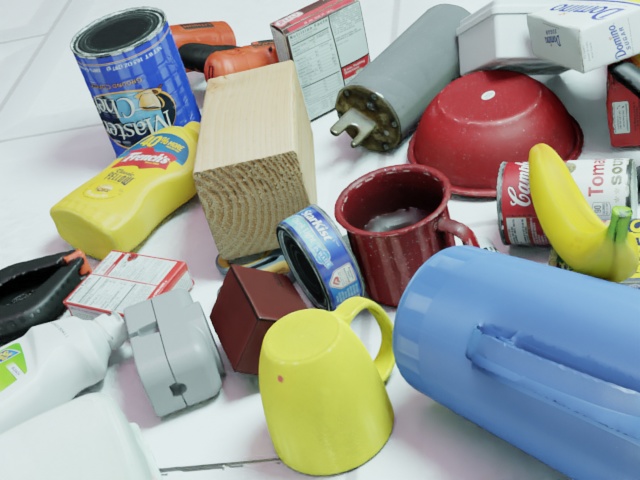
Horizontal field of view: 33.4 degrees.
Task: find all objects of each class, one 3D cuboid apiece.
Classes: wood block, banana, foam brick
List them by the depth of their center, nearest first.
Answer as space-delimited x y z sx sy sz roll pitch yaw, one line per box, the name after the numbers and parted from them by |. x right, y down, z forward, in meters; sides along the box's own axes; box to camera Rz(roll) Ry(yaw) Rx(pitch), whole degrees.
0.181 -0.014 0.733 0.037 0.070 0.198 1 17 -6 | banana
-0.044 0.063 0.818 0.052 0.051 0.078 12 24 -28 | foam brick
-0.056 -0.079 0.980 0.091 0.090 0.206 -13 30 5 | wood block

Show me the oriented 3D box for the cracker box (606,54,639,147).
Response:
0.365 -0.161 0.945 0.214 0.072 0.164 -3 38 19 | cracker box

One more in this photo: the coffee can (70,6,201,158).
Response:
-0.186 -0.156 1.110 0.103 0.140 0.103 -11 36 8 | coffee can

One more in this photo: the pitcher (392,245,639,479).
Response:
0.156 0.081 0.653 0.144 0.149 0.243 -38 37 -27 | pitcher

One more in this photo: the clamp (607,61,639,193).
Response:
0.297 -0.068 0.859 0.172 0.120 0.039 21 6 25 | clamp

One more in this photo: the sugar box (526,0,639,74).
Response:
0.277 -0.197 0.915 0.176 0.048 0.093 -19 24 -11 | sugar box

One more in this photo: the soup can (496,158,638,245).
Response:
0.196 -0.030 0.844 0.102 0.068 0.068 0 39 21 | soup can

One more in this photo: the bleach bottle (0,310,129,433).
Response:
-0.254 0.133 0.819 0.250 0.068 0.103 -32 39 -24 | bleach bottle

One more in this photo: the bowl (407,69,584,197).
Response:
0.156 -0.108 0.969 0.162 0.055 0.162 -8 38 6 | bowl

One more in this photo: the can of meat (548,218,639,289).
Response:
0.212 0.027 0.771 0.084 0.057 0.102 -2 37 25 | can of meat

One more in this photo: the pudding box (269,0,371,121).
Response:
0.004 -0.189 1.098 0.090 0.113 0.039 -28 41 -15 | pudding box

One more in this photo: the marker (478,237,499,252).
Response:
0.144 0.037 0.818 0.020 0.020 0.121 -19 35 -3 | marker

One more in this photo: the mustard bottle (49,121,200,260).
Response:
-0.164 -0.060 1.043 0.096 0.058 0.191 16 46 38 | mustard bottle

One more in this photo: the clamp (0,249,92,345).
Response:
-0.294 0.075 0.933 0.209 0.036 0.165 -26 37 -13 | clamp

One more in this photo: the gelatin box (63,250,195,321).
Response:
-0.165 0.047 0.925 0.089 0.030 0.073 8 44 31 | gelatin box

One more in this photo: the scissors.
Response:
-0.006 0.001 0.931 0.201 0.016 0.096 -29 37 -16 | scissors

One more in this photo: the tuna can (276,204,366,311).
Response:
0.000 0.017 0.848 0.033 0.086 0.086 -29 37 -13 | tuna can

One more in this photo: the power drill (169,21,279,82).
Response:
-0.081 -0.206 1.182 0.184 0.057 0.188 -14 22 -36 | power drill

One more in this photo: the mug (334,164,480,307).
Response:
0.075 0.001 0.841 0.117 0.081 0.093 12 45 35 | mug
